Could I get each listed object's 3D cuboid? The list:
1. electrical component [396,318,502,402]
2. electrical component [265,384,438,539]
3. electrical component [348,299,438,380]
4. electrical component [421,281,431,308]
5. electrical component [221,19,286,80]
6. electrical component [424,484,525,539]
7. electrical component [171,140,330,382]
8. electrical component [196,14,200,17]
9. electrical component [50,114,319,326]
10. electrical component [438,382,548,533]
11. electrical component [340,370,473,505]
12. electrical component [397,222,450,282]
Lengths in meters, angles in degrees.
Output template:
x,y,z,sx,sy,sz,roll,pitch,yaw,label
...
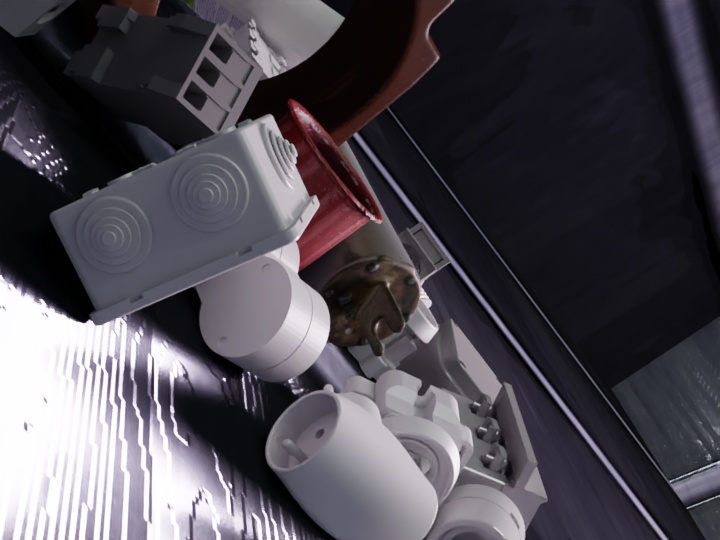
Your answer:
x,y,z,sx,sy,sz,roll,pitch,yaw,label
0.067,0.092,0.798,0.078,0.057,0.113,52,10,-11,electrical component
-0.005,0.085,0.512,0.077,0.043,0.079,47,16,-30,electrical component
0.021,0.041,0.762,0.048,0.055,0.066,49,11,-29,electrical component
0.034,0.011,0.954,0.081,0.043,0.043,57,10,19,electrical component
-0.095,-0.151,0.847,0.078,0.063,0.121,50,11,-24,electrical component
0.061,0.151,0.587,0.055,0.055,0.047,54,14,0,electrical component
-0.070,-0.014,0.532,0.074,0.052,0.138,41,16,-52,electrical component
-0.123,-0.220,1.003,0.055,0.045,0.045,54,10,4,electrical component
-0.070,-0.025,0.444,0.099,0.100,0.048,-75,141,-78,electrical component
0.071,0.122,0.677,0.063,0.078,0.121,23,14,-6,electrical component
0.023,0.094,0.577,0.078,0.058,0.057,26,20,-9,electrical component
0.029,0.001,0.896,0.042,0.081,0.064,55,-12,7,electrical component
